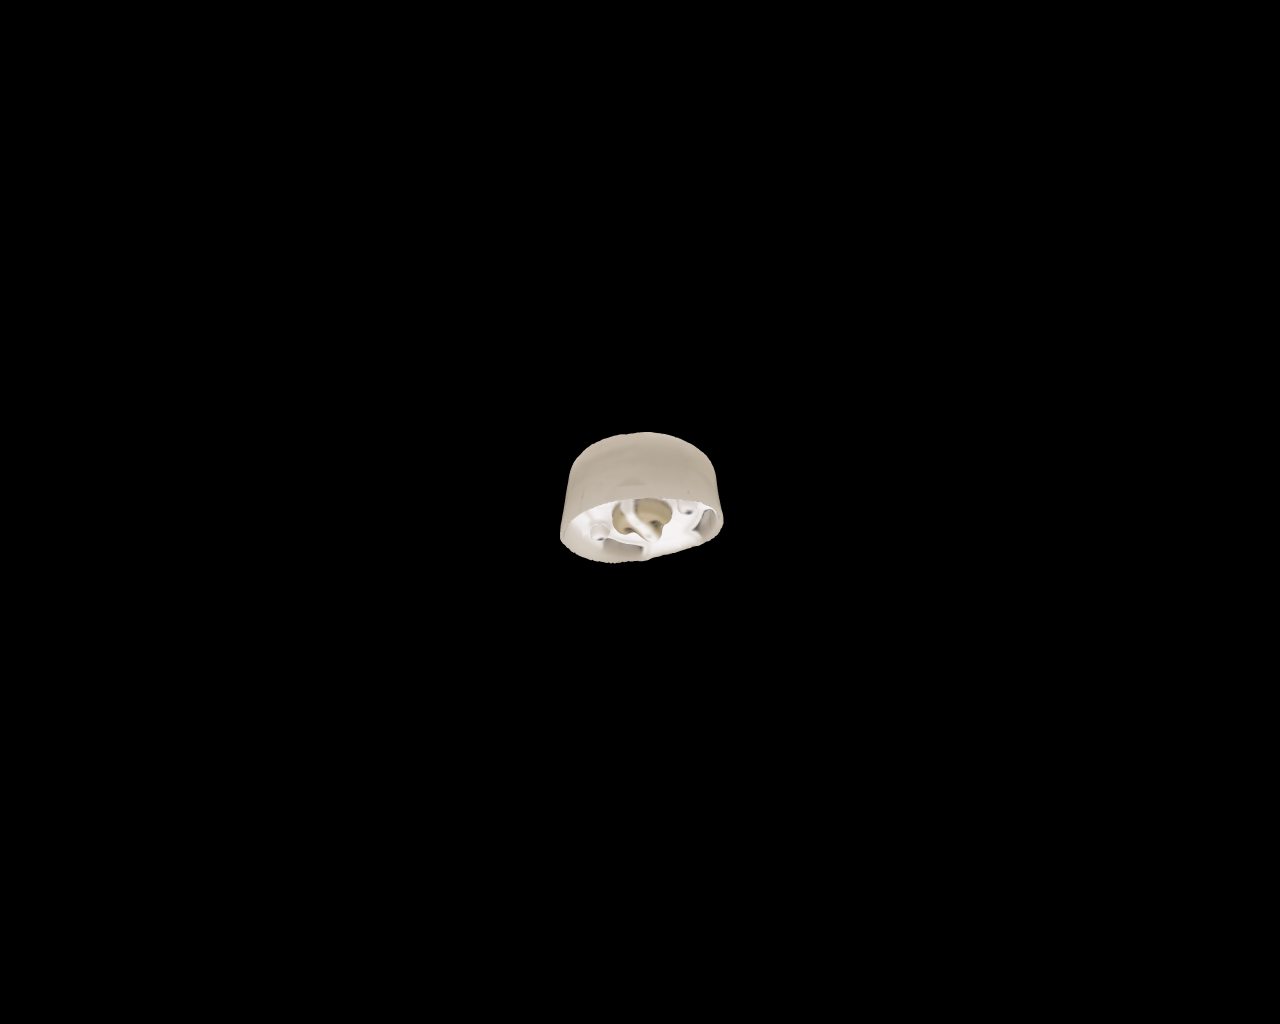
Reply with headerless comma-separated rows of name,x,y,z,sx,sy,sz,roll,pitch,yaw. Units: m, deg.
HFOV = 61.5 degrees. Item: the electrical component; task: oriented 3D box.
electrical component,0.001,-0.003,0.650,0.099,0.064,0.099,0,-35,0
